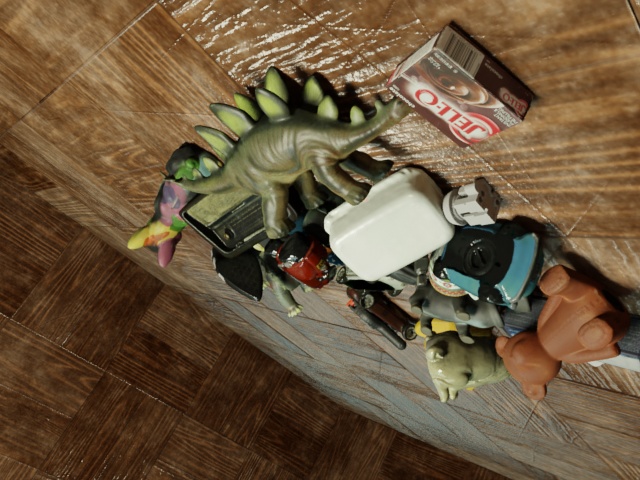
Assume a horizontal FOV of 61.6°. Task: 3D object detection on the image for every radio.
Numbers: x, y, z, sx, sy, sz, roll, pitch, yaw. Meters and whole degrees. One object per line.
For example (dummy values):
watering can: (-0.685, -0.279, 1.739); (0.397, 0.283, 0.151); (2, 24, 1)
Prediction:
radio: (-0.128, -0.061, 0.923); (0.131, 0.073, 0.230); (47, 136, -16)

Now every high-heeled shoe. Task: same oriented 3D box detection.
high-heeled shoe: (-0.178, 0.076, 1.163); (0.249, 0.086, 0.145); (56, 162, 38)

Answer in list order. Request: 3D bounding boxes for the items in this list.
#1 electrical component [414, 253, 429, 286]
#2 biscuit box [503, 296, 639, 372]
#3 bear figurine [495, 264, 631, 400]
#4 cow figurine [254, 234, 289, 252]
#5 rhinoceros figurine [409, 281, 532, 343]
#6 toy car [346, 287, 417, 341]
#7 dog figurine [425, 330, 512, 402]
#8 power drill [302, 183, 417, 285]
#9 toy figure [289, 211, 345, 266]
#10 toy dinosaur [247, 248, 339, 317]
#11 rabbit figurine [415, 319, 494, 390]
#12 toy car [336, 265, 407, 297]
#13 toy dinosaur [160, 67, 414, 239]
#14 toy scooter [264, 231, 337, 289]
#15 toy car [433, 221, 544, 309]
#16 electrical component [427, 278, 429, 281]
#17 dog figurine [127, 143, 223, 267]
electrical component: (0.155, 0.022, 0.823); (0.021, 0.094, 0.063); (-1, 154, 9)
biscuit box: (0.384, 0.135, 0.814); (0.203, 0.063, 0.059); (11, 153, 44)
bear figurine: (0.313, 0.134, 0.738); (0.132, 0.120, 0.196); (9, 136, -41)
cow figurine: (-0.129, -0.044, 1.053); (0.167, 0.098, 0.068); (38, 165, -21)
rhinoceros figurine: (0.237, 0.101, 0.858); (0.190, 0.112, 0.073); (-4, 127, 36)
toy car: (0.145, 0.160, 1.219); (0.202, 0.053, 0.089); (36, 175, -18)
dog figurine: (0.285, 0.192, 0.890); (0.191, 0.121, 0.172); (-18, 160, 24)
power drill: (0.073, -0.016, 0.883); (0.232, 0.086, 0.207); (26, 167, 18)
toy figure: (-0.001, -0.002, 1.034); (0.154, 0.058, 0.064); (37, 166, -32)
toy dinosaur: (-0.119, 0.048, 1.248); (0.405, 0.131, 0.192); (16, 140, 52)
rabbit figurine: (0.276, 0.181, 1.046); (0.162, 0.122, 0.173); (34, 148, 18)
toy car: (0.101, 0.076, 1.080); (0.073, 0.056, 0.202); (31, 162, -22)
toy dinosaur: (-0.067, -0.111, 0.729); (0.472, 0.105, 0.198); (-20, 109, 42)
toy scooter: (-0.021, 0.043, 0.966); (0.135, 0.075, 0.184); (37, 167, -17)
toy car: (0.237, 0.034, 0.727); (0.103, 0.109, 0.162); (22, 176, -33)
electrical component: (0.230, 0.100, 0.979); (0.102, 0.045, 0.078); (1, 116, 49)
dog figurine: (-0.284, -0.061, 1.053); (0.108, 0.219, 0.191); (30, 161, -9)
